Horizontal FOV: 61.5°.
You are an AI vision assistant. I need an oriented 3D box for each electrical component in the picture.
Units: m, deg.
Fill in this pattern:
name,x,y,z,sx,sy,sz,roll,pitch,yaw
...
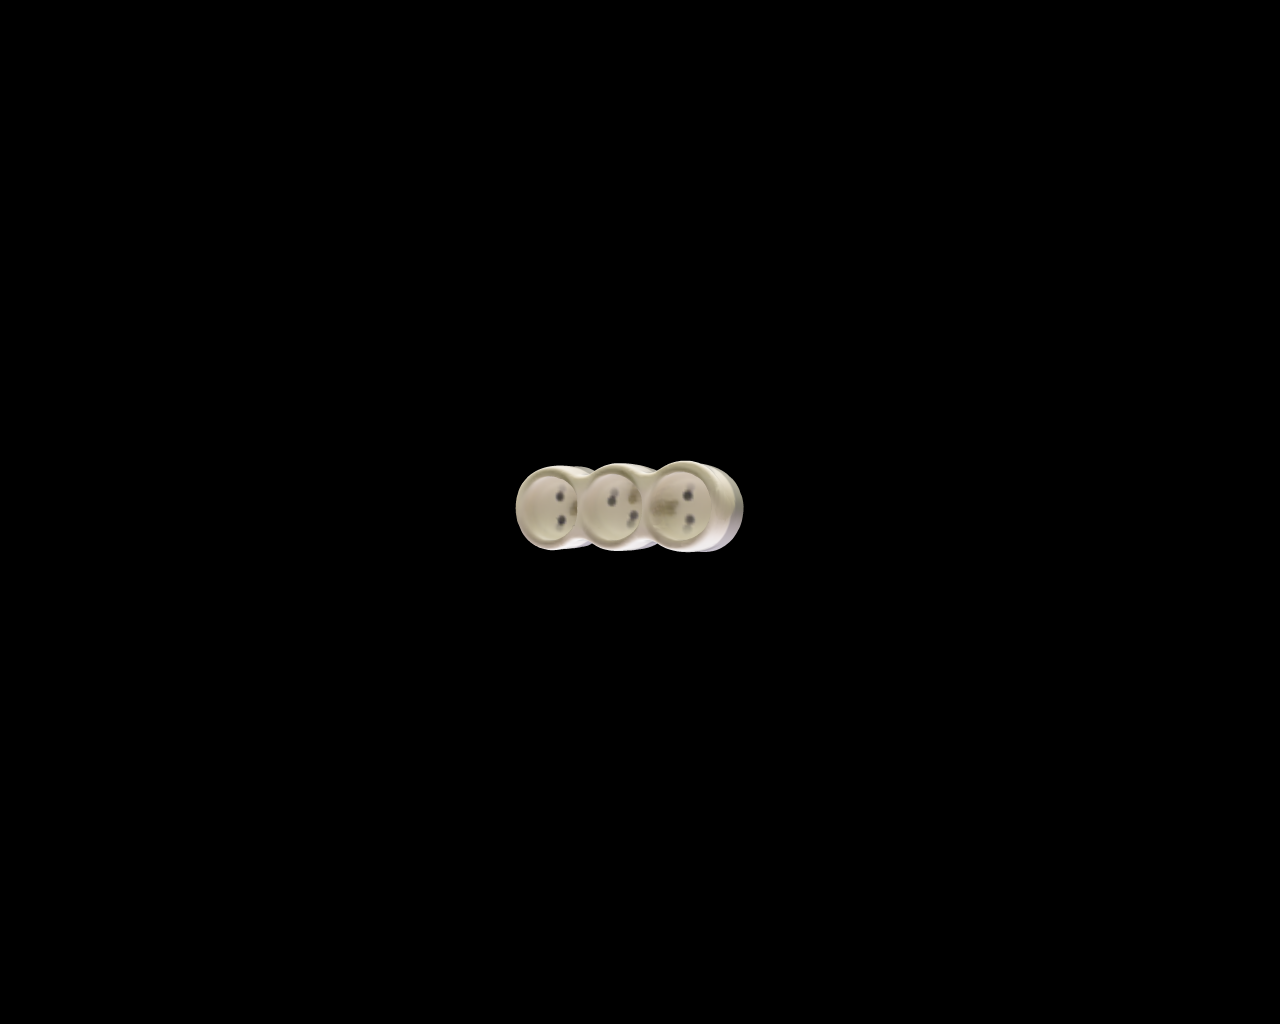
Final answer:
name,x,y,z,sx,sy,sz,roll,pitch,yaw
electrical component,0.001,-0.003,0.650,0.138,0.052,0.074,0,0,28
